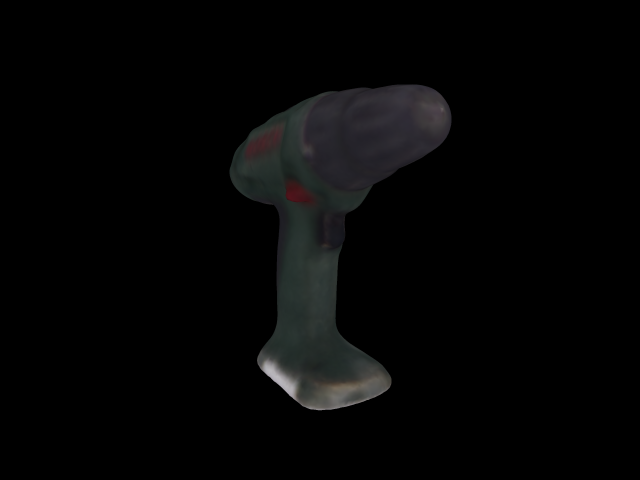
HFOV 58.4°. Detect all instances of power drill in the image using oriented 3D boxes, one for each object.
[{"bbox_3d":[0.004,0.001,0.400,0.076,0.208,0.228,-8,16,-30],"label":"power drill"}]
